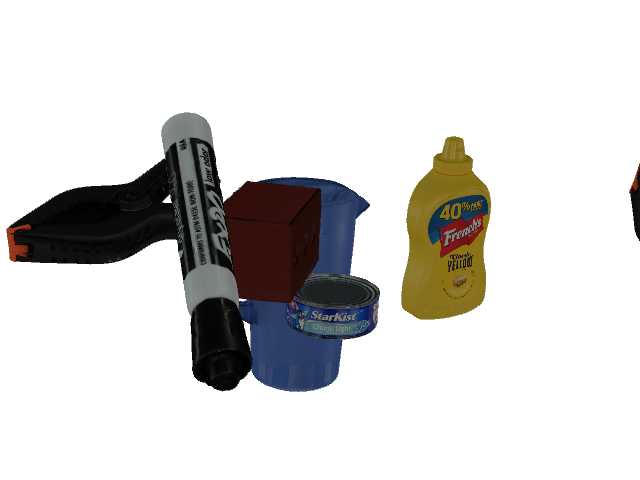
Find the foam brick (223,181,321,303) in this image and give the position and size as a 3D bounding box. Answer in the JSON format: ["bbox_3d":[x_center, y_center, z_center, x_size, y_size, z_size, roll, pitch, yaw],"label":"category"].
[{"bbox_3d":[-0.033,-0.001,0.669,0.051,0.053,0.078,7,22,12],"label":"foam brick"}]

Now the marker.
[{"bbox_3d":[-0.040,0.001,0.364,0.020,0.121,0.020,-8,-44,-8],"label":"marker"}]

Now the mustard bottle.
[{"bbox_3d":[0.135,-0.016,1.127,0.096,0.192,0.058,-11,25,-28],"label":"mustard bottle"}]

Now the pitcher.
[{"bbox_3d":[-0.036,0.052,1.268,0.149,0.243,0.144,10,18,23],"label":"pitcher"}]

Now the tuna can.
[{"bbox_3d":[0.010,0.060,0.973,0.086,0.034,0.086,3,18,-1],"label":"tuna can"}]

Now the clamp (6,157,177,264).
[{"bbox_3d":[-0.139,-0.018,0.842,0.209,0.036,0.165,-21,37,-34],"label":"clamp"}]

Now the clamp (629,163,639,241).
[{"bbox_3d":[0.271,0.008,0.696,0.120,0.039,0.171,-4,46,-22],"label":"clamp"}]
